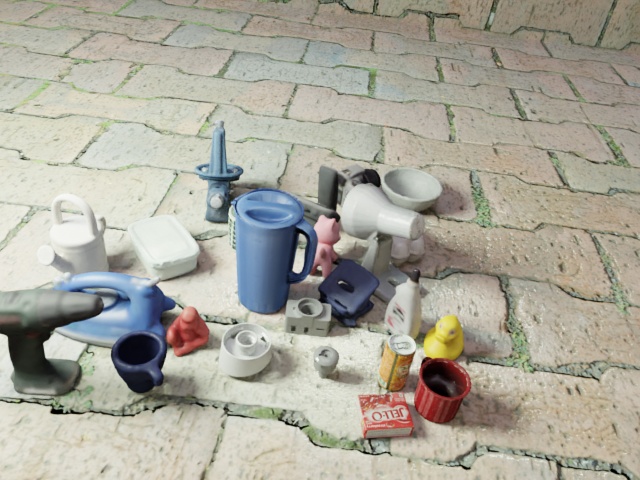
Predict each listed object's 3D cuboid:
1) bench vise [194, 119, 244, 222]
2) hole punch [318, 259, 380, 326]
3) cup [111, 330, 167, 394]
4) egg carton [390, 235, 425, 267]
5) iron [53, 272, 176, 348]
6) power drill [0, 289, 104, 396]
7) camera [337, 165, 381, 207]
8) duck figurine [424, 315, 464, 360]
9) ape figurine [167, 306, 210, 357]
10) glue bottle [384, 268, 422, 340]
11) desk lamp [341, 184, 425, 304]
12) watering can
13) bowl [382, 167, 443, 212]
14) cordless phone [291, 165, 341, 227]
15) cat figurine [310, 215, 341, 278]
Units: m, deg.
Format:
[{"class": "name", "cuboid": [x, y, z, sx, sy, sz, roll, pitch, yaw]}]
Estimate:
[{"class": "bench vise", "cuboid": [-0.235, -0.166, 1.394, 0.122, 0.220, 0.207, -10, 41, -22]}, {"class": "hole punch", "cuboid": [0.059, 0.109, 1.201, 0.108, 0.091, 0.101, 33, 44, 29]}, {"class": "cup", "cuboid": [-0.299, 0.225, 0.982, 0.092, 0.095, 0.117, -26, 49, -36]}, {"class": "egg carton", "cuboid": [0.182, -0.003, 1.386, 0.107, 0.069, 0.150, -15, 43, -27]}, {"class": "iron", "cuboid": [-0.409, 0.111, 1.070, 0.258, 0.141, 0.118, 6, 38, -3]}, {"class": "power drill", "cuboid": [-0.460, 0.161, 0.941, 0.229, 0.208, 0.075, 4, 38, -5]}, {"class": "camera", "cuboid": [0.109, -0.147, 1.532, 0.137, 0.101, 0.142, -24, 48, -34]}, {"class": "duck figurine", "cuboid": [0.255, 0.186, 1.144, 0.077, 0.086, 0.105, 28, 42, 24]}, {"class": "ape figurine", "cuboid": [-0.246, 0.163, 1.074, 0.078, 0.092, 0.076, 9, 38, 1]}, {"class": "glue bottle", "cuboid": [0.174, 0.123, 1.138, 0.037, 0.173, 0.078, -22, 46, -33]}, {"class": "desk lamp", "cuboid": [0.142, 0.003, 1.252, 0.202, 0.213, 0.118, 34, 45, 30]}, {"class": "watering can", "cuboid": [-0.492, -0.002, 1.157, 0.101, 0.194, 0.172, 3, 38, -6]}, {"class": "bowl", "cuboid": [0.243, -0.125, 1.550, 0.167, 0.075, 0.167, 5, 38, -4]}, {"class": "cordless phone", "cuboid": [-0.017, -0.115, 1.398, 0.147, 0.185, 0.094, 21, 39, 16]}, {"class": "cat figurine", "cuboid": [0.012, 0.005, 1.305, 0.067, 0.118, 0.128, 11, 38, 3]}]
